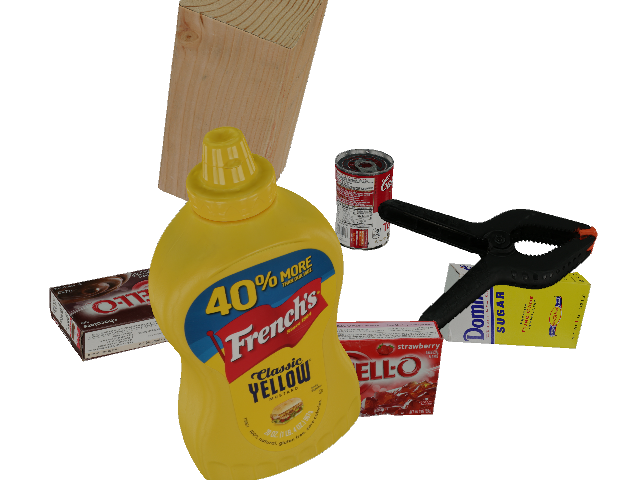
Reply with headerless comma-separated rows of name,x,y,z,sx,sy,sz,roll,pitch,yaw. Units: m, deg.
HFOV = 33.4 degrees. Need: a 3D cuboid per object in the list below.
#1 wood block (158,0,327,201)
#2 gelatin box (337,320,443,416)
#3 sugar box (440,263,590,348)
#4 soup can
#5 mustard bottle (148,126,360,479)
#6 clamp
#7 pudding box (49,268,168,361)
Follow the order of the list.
wood block,-0.066,-0.120,0.860,0.091,0.090,0.206,23,-39,5
gelatin box,0.047,0.101,0.831,0.089,0.073,0.030,0,28,-8
sugar box,0.241,0.083,1.332,0.176,0.093,0.048,3,19,-15
soup can,0.050,-0.047,1.252,0.068,0.102,0.068,1,28,0
mustard bottle,-0.034,0.030,0.526,0.096,0.191,0.058,-20,38,-17
clamp,0.168,0.019,1.032,0.210,0.164,0.036,-2,-42,-5
pudding box,-0.195,0.070,1.036,0.113,0.039,0.090,-13,31,-29
